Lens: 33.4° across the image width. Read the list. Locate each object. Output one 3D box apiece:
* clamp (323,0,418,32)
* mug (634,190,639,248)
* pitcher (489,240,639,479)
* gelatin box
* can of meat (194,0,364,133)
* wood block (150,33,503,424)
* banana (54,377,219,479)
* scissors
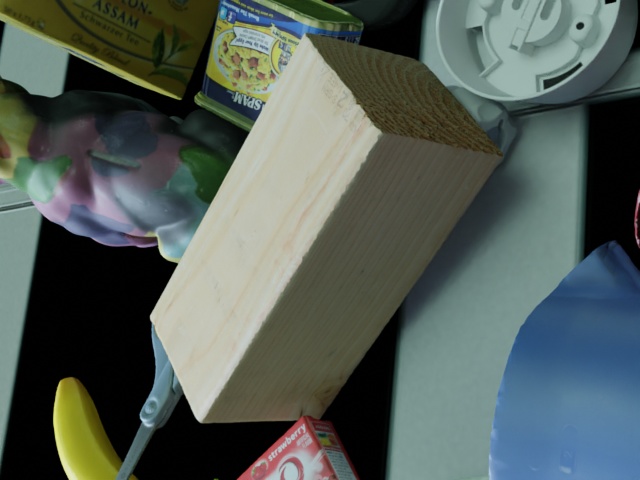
[{"bbox_3d":[0.047,-0.193,0.665,0.172,0.039,0.120,-17,87,36],"label":"clamp"},{"bbox_3d":[0.206,-0.024,0.463,0.117,0.093,0.082,-39,48,-22],"label":"mug"},{"bbox_3d":[0.196,0.100,0.397,0.243,0.149,0.145,5,51,37],"label":"pitcher"},{"bbox_3d":[-0.016,0.159,0.626,0.089,0.030,0.073,-45,51,21],"label":"gelatin box"},{"bbox_3d":[-0.026,-0.114,0.685,0.102,0.057,0.084,30,118,32],"label":"can of meat"},{"bbox_3d":[-0.004,0.000,0.598,0.206,0.090,0.090,-58,46,29],"label":"wood block"},{"bbox_3d":[-0.136,0.160,0.733,0.198,0.037,0.069,22,73,42],"label":"banana"},{"bbox_3d":[-0.114,0.100,0.720,0.202,0.016,0.096,-53,40,-1],"label":"scissors"}]
